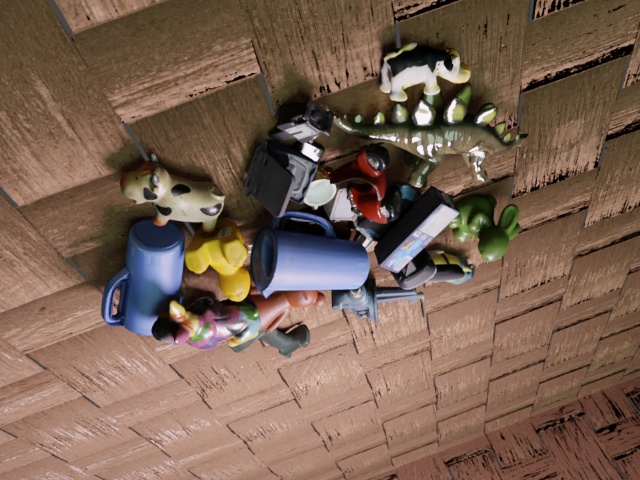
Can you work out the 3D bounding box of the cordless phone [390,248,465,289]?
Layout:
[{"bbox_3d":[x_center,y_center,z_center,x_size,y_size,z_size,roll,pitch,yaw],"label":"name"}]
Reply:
[{"bbox_3d":[0.264,0.051,1.346,0.184,0.147,0.088,0,127,-22],"label":"cordless phone"}]

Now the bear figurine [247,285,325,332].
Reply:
[{"bbox_3d":[-0.095,0.134,1.284,0.196,0.132,0.120,-29,104,-3],"label":"bear figurine"}]

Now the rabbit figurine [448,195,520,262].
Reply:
[{"bbox_3d":[0.409,-0.021,1.310,0.159,0.170,0.121,-24,141,5],"label":"rabbit figurine"}]

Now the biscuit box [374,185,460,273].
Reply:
[{"bbox_3d":[0.198,-0.018,1.134,0.059,0.063,0.202,22,126,-31],"label":"biscuit box"}]

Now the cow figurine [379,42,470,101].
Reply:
[{"bbox_3d":[0.194,-0.316,0.971,0.167,0.068,0.098,-15,134,-9],"label":"cow figurine"}]

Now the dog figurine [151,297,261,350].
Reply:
[{"bbox_3d":[-0.239,0.172,1.127,0.192,0.108,0.219,-13,167,9],"label":"dog figurine"}]

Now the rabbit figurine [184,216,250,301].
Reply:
[{"bbox_3d":[-0.203,0.047,1.133,0.122,0.162,0.173,-22,118,-2],"label":"rabbit figurine"}]

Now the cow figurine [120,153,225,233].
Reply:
[{"bbox_3d":[-0.274,-0.087,1.008,0.195,0.085,0.127,10,137,-29],"label":"cow figurine"}]

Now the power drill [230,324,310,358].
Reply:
[{"bbox_3d":[-0.118,0.240,1.445,0.232,0.086,0.207,-38,141,21],"label":"power drill"}]

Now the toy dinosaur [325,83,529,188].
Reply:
[{"bbox_3d":[0.228,-0.212,1.079,0.471,0.105,0.198,-5,132,-17],"label":"toy dinosaur"}]

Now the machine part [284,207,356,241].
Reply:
[{"bbox_3d":[-0.003,-0.004,1.240,0.179,0.056,0.179,-12,138,-11],"label":"machine part"}]

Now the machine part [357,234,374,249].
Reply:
[{"bbox_3d":[0.102,0.008,1.308,0.139,0.039,0.084,-49,139,15],"label":"machine part"}]

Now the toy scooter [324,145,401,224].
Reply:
[{"bbox_3d":[0.082,-0.107,1.071,0.135,0.075,0.183,-2,132,23],"label":"toy scooter"}]

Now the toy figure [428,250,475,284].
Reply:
[{"bbox_3d":[0.352,0.078,1.460,0.180,0.089,0.082,19,119,-35],"label":"toy figure"}]

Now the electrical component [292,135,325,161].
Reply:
[{"bbox_3d":[-0.022,-0.176,1.065,0.063,0.021,0.094,18,126,-38],"label":"electrical component"}]

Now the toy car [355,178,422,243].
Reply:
[{"bbox_3d":[0.152,-0.073,1.190,0.161,0.103,0.109,-38,123,24],"label":"toy car"}]

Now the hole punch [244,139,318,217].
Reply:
[{"bbox_3d":[-0.076,-0.124,1.044,0.092,0.116,0.142,-31,155,-42],"label":"hole punch"}]

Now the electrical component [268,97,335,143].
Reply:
[{"bbox_3d":[-0.040,-0.214,0.988,0.074,0.047,0.119,25,160,-38],"label":"electrical component"}]

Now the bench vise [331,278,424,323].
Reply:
[{"bbox_3d":[0.153,0.147,1.411,0.241,0.129,0.223,-4,148,6],"label":"bench vise"}]
